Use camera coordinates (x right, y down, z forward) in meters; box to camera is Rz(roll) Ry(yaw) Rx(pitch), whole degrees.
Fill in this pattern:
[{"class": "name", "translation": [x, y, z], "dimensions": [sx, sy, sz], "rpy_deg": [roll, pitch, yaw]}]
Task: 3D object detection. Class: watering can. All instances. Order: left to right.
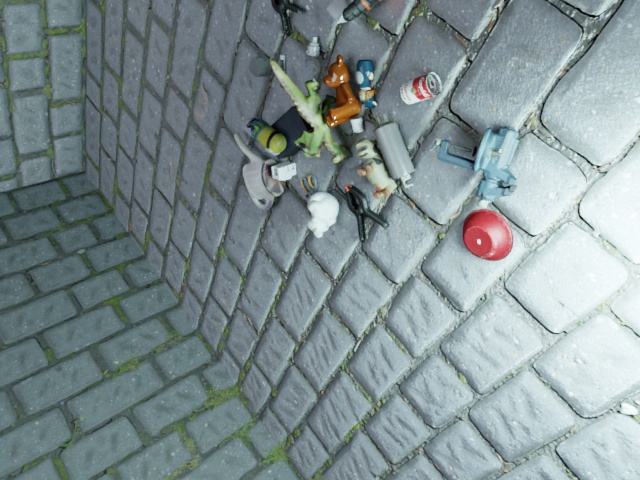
[{"class": "watering can", "translation": [-0.257, -0.290, 2.139], "dimensions": [0.223, 0.105, 0.345], "rpy_deg": [-4, 106, 49]}]

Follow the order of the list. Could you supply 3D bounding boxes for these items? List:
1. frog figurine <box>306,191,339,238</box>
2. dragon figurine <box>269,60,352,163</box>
[{"class": "frog figurine", "translation": [0.006, -0.095, 1.887], "dimensions": [0.122, 0.163, 0.135], "rpy_deg": [-17, 134, 23]}, {"class": "dragon figurine", "translation": [-0.036, -0.387, 1.690], "dimensions": [0.121, 0.406, 0.248], "rpy_deg": [-23, 52, 37]}]
